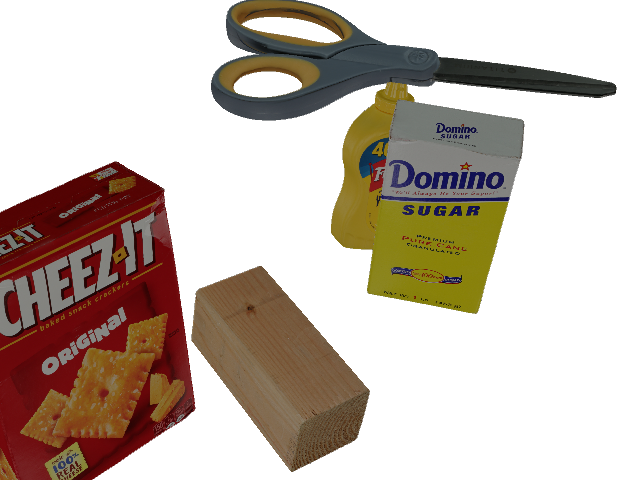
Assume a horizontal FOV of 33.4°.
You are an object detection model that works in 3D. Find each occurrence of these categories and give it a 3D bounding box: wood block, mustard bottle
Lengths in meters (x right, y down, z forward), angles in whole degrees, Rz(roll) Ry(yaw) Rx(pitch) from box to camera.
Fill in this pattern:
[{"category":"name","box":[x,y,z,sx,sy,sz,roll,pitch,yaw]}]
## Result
[{"category":"wood block","box":[-0.048,0.135,1.162,0.090,0.090,0.206,-21,51,-30]},{"category":"mustard bottle","box":[0.069,-0.085,1.144,0.096,0.192,0.058,-6,32,-23]}]

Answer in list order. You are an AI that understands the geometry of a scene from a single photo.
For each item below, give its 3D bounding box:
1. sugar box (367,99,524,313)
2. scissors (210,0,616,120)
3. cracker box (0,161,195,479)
[{"category":"sugar box","box":[0.089,-0.020,0.796,0.093,0.048,0.176,10,-39,5]},{"category":"scissors","box":[0.033,-0.077,0.526,0.202,0.016,0.096,21,52,21]},{"category":"cracker box","box":[-0.181,0.073,0.784,0.072,0.214,0.163,26,43,37]}]
